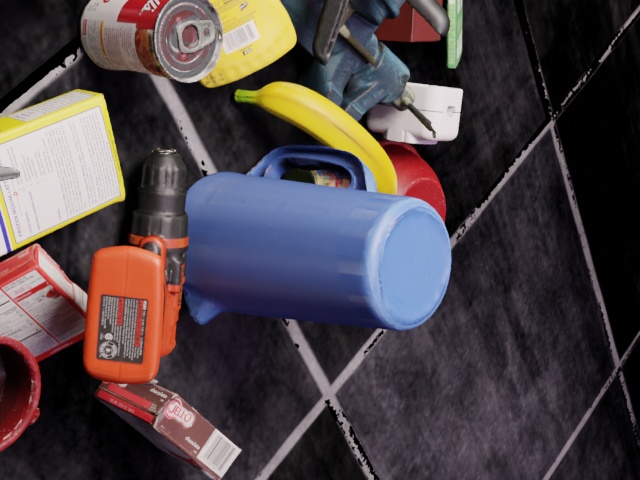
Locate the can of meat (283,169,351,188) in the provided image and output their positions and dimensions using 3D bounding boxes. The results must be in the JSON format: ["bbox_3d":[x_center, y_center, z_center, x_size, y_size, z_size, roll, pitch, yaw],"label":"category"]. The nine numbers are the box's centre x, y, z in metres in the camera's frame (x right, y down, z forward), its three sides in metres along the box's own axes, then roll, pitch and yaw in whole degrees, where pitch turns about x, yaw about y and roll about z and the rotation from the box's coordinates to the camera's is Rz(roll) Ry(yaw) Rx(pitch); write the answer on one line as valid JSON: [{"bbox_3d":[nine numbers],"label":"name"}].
[{"bbox_3d":[0.005,-0.028,1.076,0.083,0.058,0.102,-4,103,-44],"label":"can of meat"}]

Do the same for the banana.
[{"bbox_3d":[0.015,-0.096,1.004,0.197,0.070,0.037,35,74,-26],"label":"banana"}]

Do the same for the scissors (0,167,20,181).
[{"bbox_3d":[-0.310,-0.055,0.707,0.201,0.016,0.096,-22,108,-22],"label":"scissors"}]

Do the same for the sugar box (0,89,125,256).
[{"bbox_3d":[-0.237,-0.044,0.813,0.175,0.048,0.093,-27,120,-36],"label":"sugar box"}]

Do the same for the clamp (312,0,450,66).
[{"bbox_3d":[0.028,-0.234,0.908,0.039,0.120,0.171,-47,116,-80],"label":"clamp"}]

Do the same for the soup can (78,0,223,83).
[{"bbox_3d":[-0.135,-0.163,0.845,0.068,0.102,0.068,-16,113,-44],"label":"soup can"}]

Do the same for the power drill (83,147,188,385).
[{"bbox_3d":[-0.140,0.025,0.856,0.187,0.057,0.184,-84,178,-79],"label":"power drill"}]

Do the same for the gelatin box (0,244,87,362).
[{"bbox_3d":[-0.227,0.052,0.836,0.073,0.030,0.089,-27,131,9],"label":"gelatin box"}]

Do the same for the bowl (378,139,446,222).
[{"bbox_3d":[0.089,-0.028,1.169,0.161,0.055,0.162,-17,114,-44],"label":"bowl"}]

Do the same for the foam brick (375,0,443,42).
[{"bbox_3d":[0.093,-0.246,1.110,0.051,0.053,0.078,-13,111,-46],"label":"foam brick"}]

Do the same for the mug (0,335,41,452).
[{"bbox_3d":[-0.262,0.111,0.801,0.117,0.082,0.093,34,76,-47],"label":"mug"}]

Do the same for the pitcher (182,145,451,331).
[{"bbox_3d":[-0.006,0.001,0.931,0.144,0.243,0.149,-18,107,-43],"label":"pitcher"}]

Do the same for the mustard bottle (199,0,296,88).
[{"bbox_3d":[-0.096,-0.229,0.891,0.096,0.058,0.191,-26,123,-2],"label":"mustard bottle"}]

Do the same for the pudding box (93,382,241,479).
[{"bbox_3d":[-0.136,0.163,0.951,0.039,0.090,0.113,-55,136,-19],"label":"pudding box"}]
